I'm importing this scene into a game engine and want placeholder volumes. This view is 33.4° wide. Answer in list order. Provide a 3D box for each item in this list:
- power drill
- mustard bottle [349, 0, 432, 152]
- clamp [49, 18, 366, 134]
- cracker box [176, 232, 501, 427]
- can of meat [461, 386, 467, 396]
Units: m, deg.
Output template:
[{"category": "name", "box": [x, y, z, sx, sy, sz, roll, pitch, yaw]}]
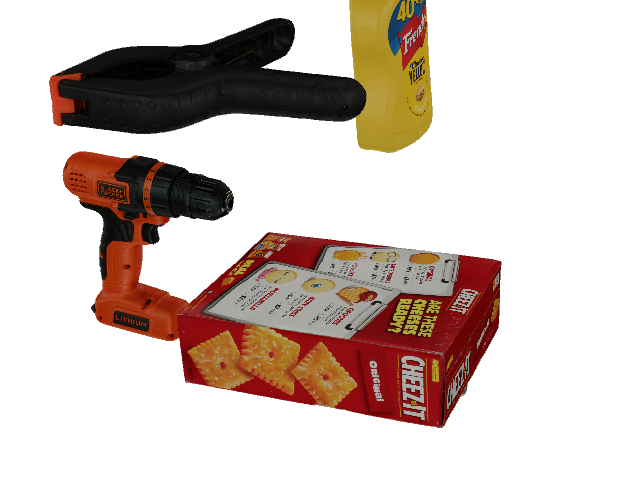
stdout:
[{"category": "power drill", "box": [-0.169, 0.006, 1.078, 0.185, 0.188, 0.057, 13, 29, 22]}, {"category": "mustard bottle", "box": [0.060, -0.179, 0.913, 0.058, 0.191, 0.096, 12, 34, 28]}, {"category": "clamp", "box": [-0.070, -0.096, 0.618, 0.171, 0.039, 0.120, -4, 26, -14]}, {"category": "cracker box", "box": [0.020, 0.065, 0.847, 0.214, 0.072, 0.164, 7, 26, 22]}, {"category": "can of meat", "box": [0.139, 0.156, 1.328, 0.101, 0.084, 0.058, -11, 29, -27]}]
